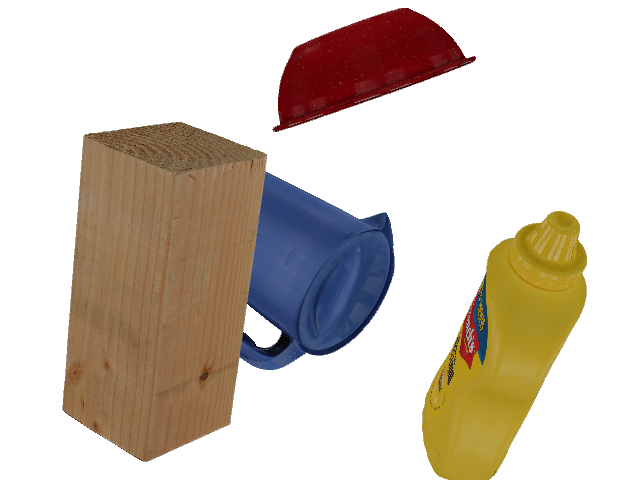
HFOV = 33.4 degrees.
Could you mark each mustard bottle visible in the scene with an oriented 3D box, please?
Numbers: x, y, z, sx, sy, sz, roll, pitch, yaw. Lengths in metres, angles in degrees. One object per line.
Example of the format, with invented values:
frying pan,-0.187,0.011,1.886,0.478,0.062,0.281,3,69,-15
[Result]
mustard bottle,0.111,0.056,0.629,0.058,0.192,0.096,17,44,1

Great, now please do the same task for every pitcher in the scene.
pitcher,-0.063,0.006,1.033,0.243,0.145,0.148,31,33,32

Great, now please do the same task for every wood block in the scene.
wood block,-0.109,0.032,0.736,0.090,0.206,0.090,23,24,33

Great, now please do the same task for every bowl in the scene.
bowl,0.031,-0.133,0.802,0.162,0.055,0.162,-20,7,2
